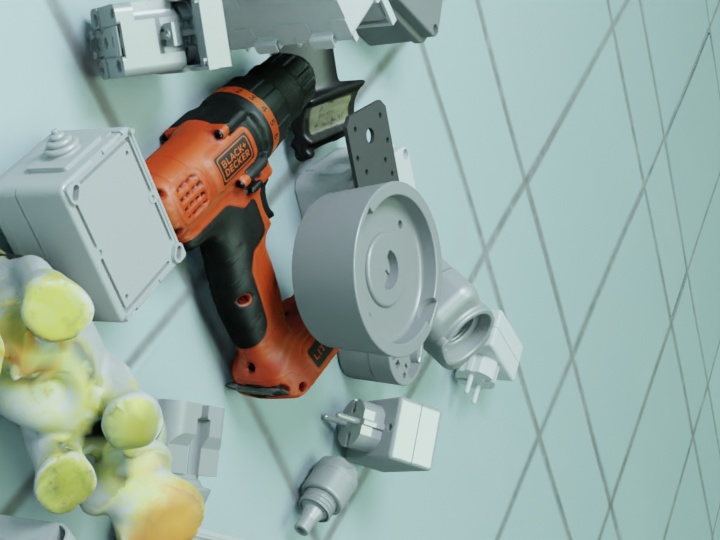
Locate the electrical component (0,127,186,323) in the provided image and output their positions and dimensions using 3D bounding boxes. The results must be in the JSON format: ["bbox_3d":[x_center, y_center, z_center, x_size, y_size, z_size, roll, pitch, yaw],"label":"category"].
[{"bbox_3d":[-0.142,-0.028,0.544,0.061,0.061,0.096,-57,139,-46],"label":"electrical component"}]

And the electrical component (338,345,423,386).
[{"bbox_3d":[0.015,0.060,0.827,0.055,0.047,0.055,-2,92,-59],"label":"electrical component"}]

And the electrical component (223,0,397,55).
[{"bbox_3d":[-0.050,-0.166,0.639,0.063,0.121,0.078,-62,140,-33],"label":"electrical component"}]

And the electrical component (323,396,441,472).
[{"bbox_3d":[0.009,0.119,0.808,0.077,0.066,0.047,22,69,-27],"label":"electrical component"}]

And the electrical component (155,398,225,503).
[{"bbox_3d":[-0.111,0.103,0.605,0.078,0.058,0.057,24,67,-57],"label":"electrical component"}]

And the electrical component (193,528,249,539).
[{"bbox_3d":[-0.104,0.178,0.613,0.096,0.061,0.061,36,59,-54],"label":"electrical component"}]

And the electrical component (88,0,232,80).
[{"bbox_3d":[-0.110,-0.127,0.586,0.064,0.081,0.042,-16,104,-29],"label":"electrical component"}]

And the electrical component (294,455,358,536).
[{"bbox_3d":[-0.027,0.163,0.769,0.061,0.035,0.035,-53,134,-42],"label":"electrical component"}]

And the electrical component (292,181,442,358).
[{"bbox_3d":[0.000,0.000,0.673,0.108,0.060,0.108,2,87,-58],"label":"electrical component"}]

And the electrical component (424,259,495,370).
[{"bbox_3d":[0.069,0.037,0.875,0.054,0.059,0.095,-42,148,-8],"label":"electrical component"}]

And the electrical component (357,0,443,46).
[{"bbox_3d":[0.016,-0.226,0.811,0.113,0.057,0.078,30,65,-56],"label":"electrical component"}]

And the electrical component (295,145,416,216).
[{"bbox_3d":[0.005,-0.031,0.798,0.078,0.057,0.113,-43,127,-51],"label":"electrical component"}]

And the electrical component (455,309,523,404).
[{"bbox_3d":[0.110,0.085,0.987,0.065,0.047,0.076,54,46,-45],"label":"electrical component"}]

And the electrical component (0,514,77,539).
[{"bbox_3d":[-0.171,0.173,0.484,0.113,0.078,0.057,-58,135,-41],"label":"electrical component"}]
